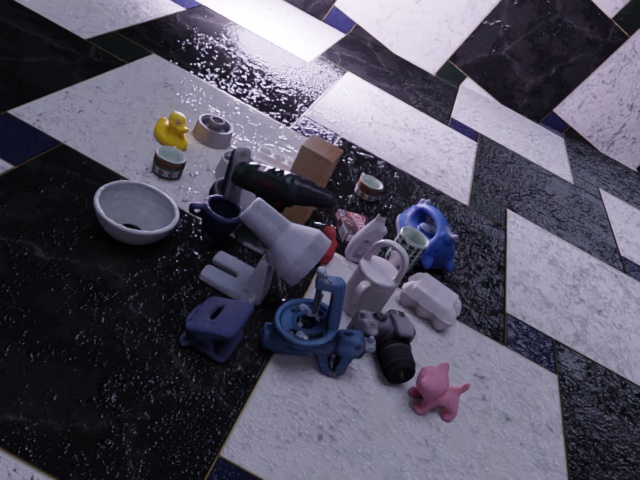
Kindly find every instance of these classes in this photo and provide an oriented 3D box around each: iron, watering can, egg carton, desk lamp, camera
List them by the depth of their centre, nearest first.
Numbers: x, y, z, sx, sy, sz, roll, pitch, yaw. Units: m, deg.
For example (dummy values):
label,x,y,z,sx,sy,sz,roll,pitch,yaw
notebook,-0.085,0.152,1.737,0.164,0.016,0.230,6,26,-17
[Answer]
label,x,y,z,sx,sy,sz,roll,pitch,yaw
desk lamp,-0.106,0.031,1.128,0.203,0.213,0.118,29,33,0
camera,0.139,0.214,1.167,0.143,0.100,0.136,13,36,-22
watering can,0.127,0.076,1.257,0.101,0.194,0.173,27,33,-3
egg carton,0.267,0.146,1.379,0.150,0.069,0.107,36,34,10
iron,0.293,-0.033,1.570,0.119,0.141,0.257,8,39,-28

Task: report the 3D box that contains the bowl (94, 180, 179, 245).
label,x,y,z,sx,sy,sz,roll,pitch,yaw
bowl,-0.374,-0.042,1.155,0.168,0.074,0.167,19,35,-14

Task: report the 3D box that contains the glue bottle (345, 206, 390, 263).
label,x,y,z,sx,sy,sz,roll,pitch,yaw
glue bottle,0.128,-0.015,1.397,0.078,0.173,0.037,16,35,-19

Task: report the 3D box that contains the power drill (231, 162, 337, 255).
label,x,y,z,sx,sy,sz,roll,pitch,yaw
power drill,-0.100,-0.068,1.268,0.229,0.208,0.075,27,33,-3

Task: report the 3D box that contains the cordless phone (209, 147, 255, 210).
label,x,y,z,sx,sy,sz,roll,pitch,yaw
cordless phone,-0.174,-0.135,1.325,0.094,0.185,0.148,42,36,20

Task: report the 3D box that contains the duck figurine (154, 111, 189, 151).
label,x,y,z,sx,sy,sz,roll,pitch,yaw
duck figurine,-0.376,-0.292,1.475,0.104,0.086,0.078,42,36,20

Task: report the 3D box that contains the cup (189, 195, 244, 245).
label,x,y,z,sx,sy,sz,roll,pitch,yaw
cup,-0.232,-0.038,1.234,0.118,0.095,0.091,8,39,-28

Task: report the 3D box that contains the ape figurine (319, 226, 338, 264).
label,x,y,z,sx,sy,sz,roll,pitch,yaw
ape figurine,0.012,0.005,1.360,0.078,0.092,0.076,14,36,-21

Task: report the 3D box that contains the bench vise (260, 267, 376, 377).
label,x,y,z,sx,sy,sz,roll,pitch,yaw
bench vise,0.015,0.143,1.062,0.208,0.219,0.121,9,38,-27

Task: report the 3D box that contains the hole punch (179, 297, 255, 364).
label,x,y,z,sx,sy,sz,roll,pitch,yaw
hole punch,-0.184,0.149,1.026,0.101,0.091,0.109,30,33,2

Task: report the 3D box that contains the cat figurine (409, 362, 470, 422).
label,x,y,z,sx,sy,sz,roll,pitch,yaw
cat figurine,0.233,0.289,1.121,0.128,0.117,0.067,16,35,-19
